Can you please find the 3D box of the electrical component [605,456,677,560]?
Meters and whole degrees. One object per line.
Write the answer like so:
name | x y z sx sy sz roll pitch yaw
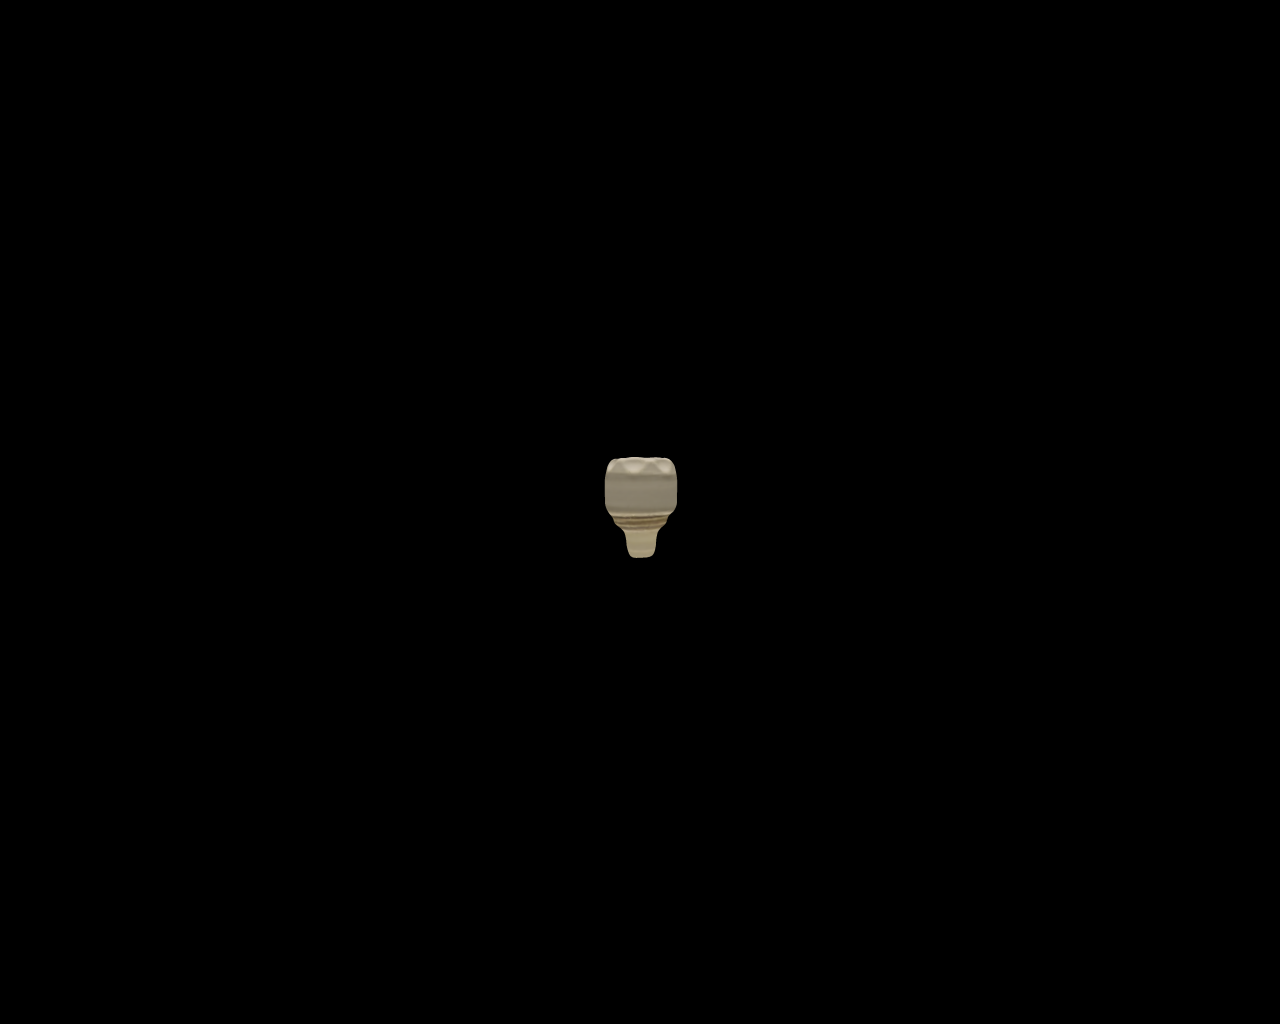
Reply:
electrical component | 0.001 -0.003 0.650 0.043 0.062 0.043 0 5 0
